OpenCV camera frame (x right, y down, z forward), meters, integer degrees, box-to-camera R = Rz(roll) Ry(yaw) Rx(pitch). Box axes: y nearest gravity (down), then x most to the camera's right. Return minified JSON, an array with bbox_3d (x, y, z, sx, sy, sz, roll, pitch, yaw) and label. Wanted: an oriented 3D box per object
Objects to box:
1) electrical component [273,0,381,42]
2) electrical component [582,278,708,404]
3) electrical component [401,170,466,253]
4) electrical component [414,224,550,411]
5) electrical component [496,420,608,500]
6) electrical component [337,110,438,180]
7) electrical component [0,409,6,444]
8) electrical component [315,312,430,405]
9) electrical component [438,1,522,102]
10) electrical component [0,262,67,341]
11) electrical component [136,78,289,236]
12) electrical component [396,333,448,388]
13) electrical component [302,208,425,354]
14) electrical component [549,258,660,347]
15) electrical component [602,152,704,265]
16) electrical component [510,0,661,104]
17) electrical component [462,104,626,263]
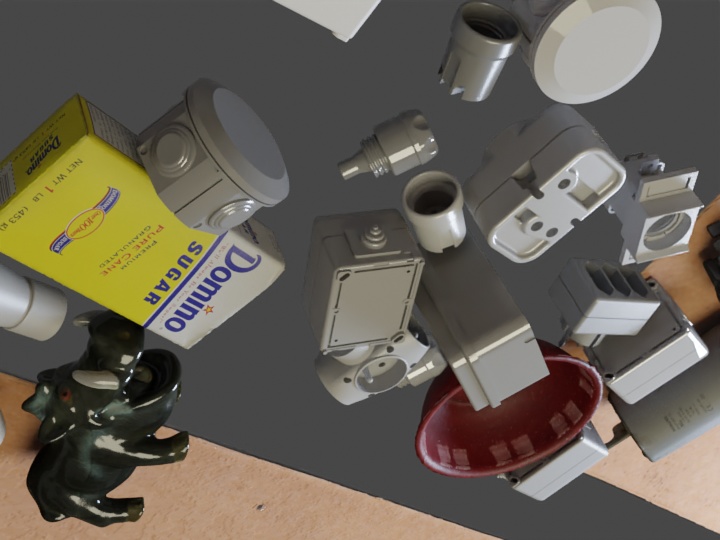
[{"bbox_3d":[-0.031,-0.167,0.523,0.096,0.061,0.061,19,124,-39],"label":"electrical component"},{"bbox_3d":[0.231,0.065,0.898,0.096,0.061,0.061,-37,138,14],"label":"electrical component"},{"bbox_3d":[0.051,-0.038,0.720,0.040,0.040,0.046,-23,145,-1],"label":"electrical component"},{"bbox_3d":[0.076,0.032,0.749,0.057,0.113,0.078,-29,139,1],"label":"electrical component"},{"bbox_3d":[0.166,0.162,0.970,0.096,0.061,0.061,-40,137,18],"label":"electrical component"},{"bbox_3d":[0.016,-0.074,0.667,0.061,0.035,0.035,-25,140,5],"label":"electrical component"},{"bbox_3d":[-0.262,0.092,0.698,0.055,0.055,0.047,-11,134,-15],"label":"electrical component"},{"bbox_3d":[-0.001,0.054,0.789,0.077,0.044,0.079,-37,138,15],"label":"electrical component"},{"bbox_3d":[0.069,-0.128,0.632,0.040,0.040,0.046,-3,140,-23],"label":"electrical component"},{"bbox_3d":[-0.212,0.019,0.653,0.044,0.044,0.065,-40,142,18],"label":"electrical component"},{"bbox_3d":[-0.081,-0.062,0.600,0.051,0.080,0.080,-33,139,19],"label":"electrical component"},{"bbox_3d":[0.036,0.075,0.837,0.061,0.035,0.035,-29,139,10],"label":"electrical component"},{"bbox_3d":[0.000,0.000,0.718,0.062,0.061,0.096,-7,137,-19],"label":"electrical component"},{"bbox_3d":[0.184,0.035,0.854,0.066,0.047,0.076,3,133,-28],"label":"electrical component"},{"bbox_3d":[0.206,-0.046,0.765,0.042,0.063,0.081,-12,138,-12],"label":"electrical component"},{"bbox_3d":[0.132,-0.143,0.636,0.080,0.051,0.080,-13,138,-12],"label":"electrical component"},{"bbox_3d":[0.118,-0.060,0.712,0.095,0.059,0.054,-42,136,20],"label":"electrical component"}]
